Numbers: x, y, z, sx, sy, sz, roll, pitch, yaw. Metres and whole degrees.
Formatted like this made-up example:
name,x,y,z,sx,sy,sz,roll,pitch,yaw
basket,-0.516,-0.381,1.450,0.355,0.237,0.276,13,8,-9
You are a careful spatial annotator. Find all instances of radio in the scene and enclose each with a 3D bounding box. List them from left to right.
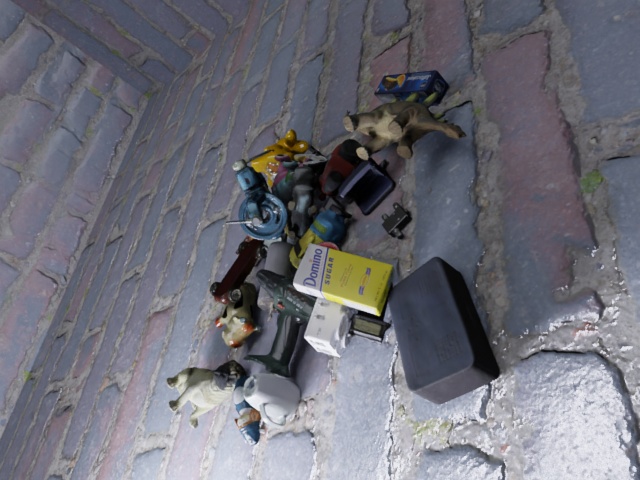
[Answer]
name,x,y,z,sx,sy,sz,roll,pitch,yaw
radio,0.198,0.152,0.911,0.131,0.073,0.230,-39,35,26

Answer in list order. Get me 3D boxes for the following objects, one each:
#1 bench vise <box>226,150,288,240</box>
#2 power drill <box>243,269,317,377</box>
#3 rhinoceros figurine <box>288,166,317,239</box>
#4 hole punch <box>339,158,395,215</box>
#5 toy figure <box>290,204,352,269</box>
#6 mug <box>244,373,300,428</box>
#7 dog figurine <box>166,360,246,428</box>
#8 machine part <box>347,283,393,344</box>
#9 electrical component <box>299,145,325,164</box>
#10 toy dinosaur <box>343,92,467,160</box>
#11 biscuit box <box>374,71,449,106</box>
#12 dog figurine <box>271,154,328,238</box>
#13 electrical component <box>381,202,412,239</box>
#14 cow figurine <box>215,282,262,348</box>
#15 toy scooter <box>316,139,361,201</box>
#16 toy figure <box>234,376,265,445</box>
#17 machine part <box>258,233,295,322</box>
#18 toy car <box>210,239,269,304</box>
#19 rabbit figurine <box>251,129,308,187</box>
name,x,y,z,sx,sy,sz,roll,pitch,yaw
bench vise,-0.151,-0.091,1.300,0.129,0.223,0.241,-13,14,3
power drill,-0.090,0.187,1.199,0.232,0.085,0.207,18,74,33
rhinoceros figurine,-0.040,-0.090,1.362,0.112,0.073,0.190,-79,-9,-70
hole punch,0.100,-0.139,1.274,0.142,0.092,0.116,-50,30,15
toy figure,0.000,-0.002,1.289,0.180,0.082,0.089,-57,22,6
mug,-0.106,0.328,1.109,0.081,0.107,0.110,-34,37,32
dog figurine,-0.267,0.342,1.329,0.190,0.121,0.172,-36,39,4
machine part,0.106,0.135,1.052,0.084,0.039,0.139,8,56,18
electrical component,-0.040,-0.209,1.546,0.119,0.047,0.075,-49,33,8
toy dinosaur,0.161,-0.268,1.241,0.198,0.104,0.472,-31,30,-25
biscuit box,0.226,-0.375,1.341,0.203,0.059,0.063,19,77,56
dog figurine,-0.068,-0.121,1.466,0.109,0.191,0.219,44,132,54
electrical component,0.168,-0.041,1.160,0.063,0.021,0.094,-46,34,14
cow figurine,-0.204,0.191,1.379,0.127,0.085,0.195,-33,35,32
toy scooter,0.042,-0.168,1.379,0.184,0.075,0.135,-60,2,-33
toy figure,-0.161,0.376,1.185,0.064,0.058,0.155,-61,28,33
machine part,-0.105,0.091,1.341,0.079,0.079,0.243,-24,45,39
toy car,-0.204,0.080,1.389,0.089,0.053,0.202,4,52,43
rabbit figurine,-0.115,-0.265,1.634,0.162,0.122,0.173,-42,16,32
